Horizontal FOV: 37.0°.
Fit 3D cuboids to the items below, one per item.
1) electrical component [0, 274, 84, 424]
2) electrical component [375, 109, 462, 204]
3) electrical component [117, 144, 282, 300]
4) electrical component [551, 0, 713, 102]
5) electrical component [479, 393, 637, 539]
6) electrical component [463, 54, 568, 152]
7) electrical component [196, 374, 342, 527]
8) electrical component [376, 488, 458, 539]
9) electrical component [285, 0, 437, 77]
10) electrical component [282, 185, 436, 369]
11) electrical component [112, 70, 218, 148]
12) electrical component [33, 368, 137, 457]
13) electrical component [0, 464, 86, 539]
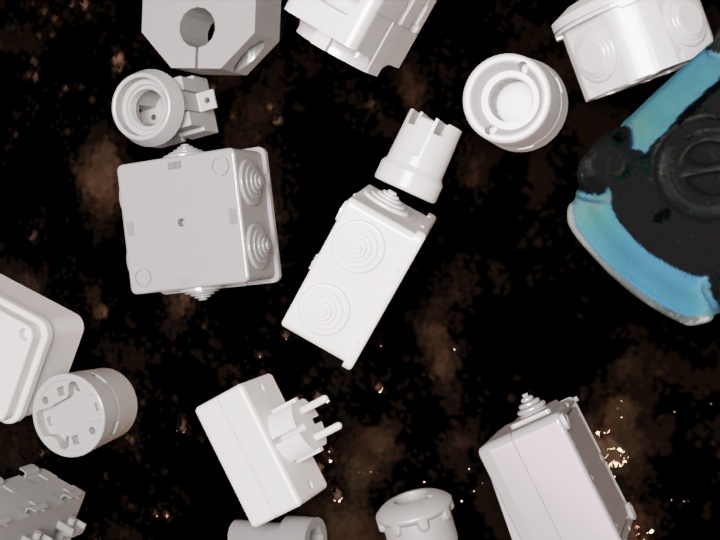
[{"bbox_3d":[-0.260,0.048,0.744,0.113,0.057,0.078,25,101,16],"label":"electrical component"},{"bbox_3d":[0.036,-0.068,0.644,0.040,0.040,0.046,26,95,16],"label":"electrical component"},{"bbox_3d":[-0.104,-0.031,0.689,0.100,0.048,0.099,-6,91,19],"label":"electrical component"},{"bbox_3d":[0.149,-0.127,0.580,0.080,0.080,0.051,-20,92,19],"label":"electrical component"},{"bbox_3d":[0.108,0.118,0.618,0.061,0.062,0.096,-28,84,18],"label":"electrical component"},{"bbox_3d":[0.089,-0.097,0.619,0.055,0.047,0.055,1,94,19],"label":"electrical component"},{"bbox_3d":[-0.047,0.105,0.678,0.076,0.047,0.083,-30,84,19],"label":"electrical component"},{"bbox_3d":[0.039,0.167,0.655,0.048,0.048,0.062,-14,96,19],"label":"electrical component"},{"bbox_3d":[0.000,-0.150,0.624,0.050,0.089,0.055,33,103,14],"label":"electrical component"},{"bbox_3d":[0.000,0.000,0.630,0.048,0.099,0.099,30,103,2],"label":"electrical component"},{"bbox_3d":[-0.126,-0.102,0.689,0.066,0.055,0.048,-12,89,19],"label":"electrical component"},{"bbox_3d":[-0.183,0.094,0.725,0.055,0.047,0.055,1,94,19],"label":"electrical component"},{"bbox_3d":[-0.238,0.175,0.710,0.079,0.121,0.063,25,98,16],"label":"electrical component"}]
